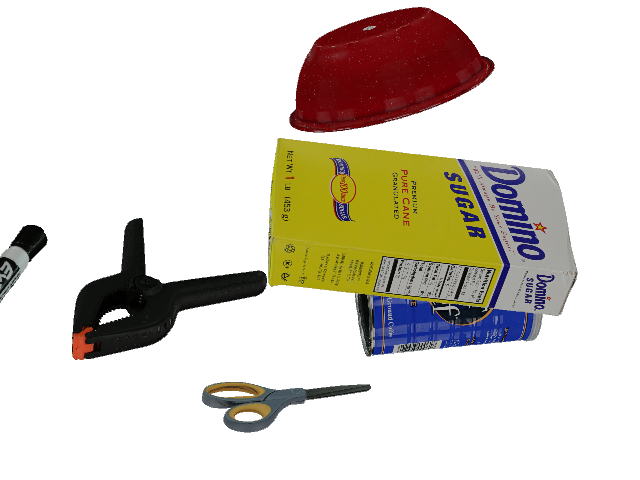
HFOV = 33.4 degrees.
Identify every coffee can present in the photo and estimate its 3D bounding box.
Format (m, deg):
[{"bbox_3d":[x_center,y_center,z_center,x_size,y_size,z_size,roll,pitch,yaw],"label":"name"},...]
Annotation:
[{"bbox_3d":[0.103,0.039,0.889,0.140,0.103,0.103,-5,0,-4],"label":"coffee can"}]

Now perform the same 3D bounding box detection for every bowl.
[{"bbox_3d":[0.046,-0.136,0.808,0.162,0.055,0.162,-16,20,6],"label":"bowl"}]

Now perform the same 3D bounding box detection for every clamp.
[{"bbox_3d":[-0.174,0.047,1.022,0.165,0.036,0.209,26,35,25],"label":"clamp"}]

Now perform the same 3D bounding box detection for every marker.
[{"bbox_3d":[-0.201,0.028,0.657,0.020,0.020,0.121,0,35,18],"label":"marker"}]

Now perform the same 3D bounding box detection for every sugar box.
[{"bbox_3d":[0.058,-0.010,0.638,0.176,0.093,0.048,4,-45,-3],"label":"sugar box"}]

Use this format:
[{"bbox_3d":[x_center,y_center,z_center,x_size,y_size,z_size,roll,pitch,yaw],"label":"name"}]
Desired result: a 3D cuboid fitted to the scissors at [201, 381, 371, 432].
[{"bbox_3d":[-0.030,0.184,1.189,0.201,0.016,0.096,4,23,-13],"label":"scissors"}]
